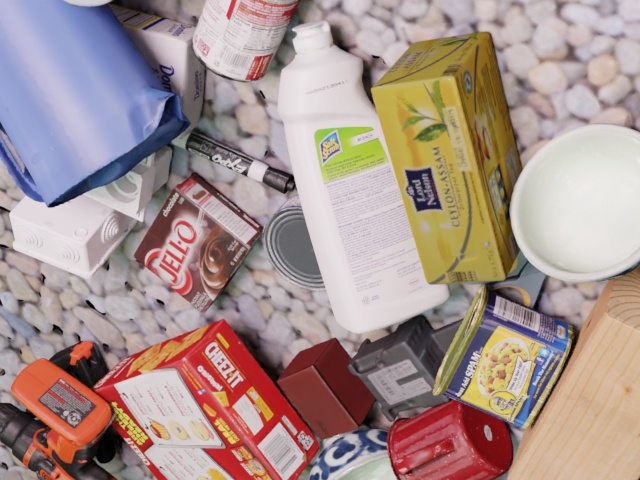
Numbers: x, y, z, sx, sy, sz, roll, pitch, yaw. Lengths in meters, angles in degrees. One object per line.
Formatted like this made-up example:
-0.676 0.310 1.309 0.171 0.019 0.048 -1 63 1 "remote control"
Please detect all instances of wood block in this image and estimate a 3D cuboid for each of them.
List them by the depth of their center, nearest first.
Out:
0.238 0.127 0.870 0.090 0.090 0.206 25 129 9 "wood block"

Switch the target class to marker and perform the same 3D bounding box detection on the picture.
-0.076 -0.071 0.952 0.121 0.020 0.020 24 128 12 "marker"

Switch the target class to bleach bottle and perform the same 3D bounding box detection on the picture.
0.030 -0.055 0.870 0.068 0.102 0.251 29 137 65 "bleach bottle"

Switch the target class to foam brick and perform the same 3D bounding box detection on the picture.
0.007 0.143 1.026 0.053 0.051 0.078 -26 105 38 "foam brick"

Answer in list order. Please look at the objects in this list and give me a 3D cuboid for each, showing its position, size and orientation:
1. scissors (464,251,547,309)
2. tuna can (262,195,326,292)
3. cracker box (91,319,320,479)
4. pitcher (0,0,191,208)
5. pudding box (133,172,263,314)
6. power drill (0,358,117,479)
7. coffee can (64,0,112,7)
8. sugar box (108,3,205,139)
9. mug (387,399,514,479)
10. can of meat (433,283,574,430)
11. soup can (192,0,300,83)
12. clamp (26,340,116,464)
0.197 0.026 0.875 0.202 0.016 0.096 -5 119 30 "scissors"
-0.006 0.001 0.953 0.086 0.033 0.086 13 125 20 "tuna can"
-0.121 0.179 1.078 0.164 0.072 0.214 53 142 -10 "cracker box"
-0.228 -0.152 0.857 0.243 0.149 0.145 58 172 -3 "pitcher"
-0.115 0.004 1.008 0.090 0.039 0.114 38 129 1 "pudding box"
-0.293 0.205 1.161 0.184 0.057 0.188 32 145 11 "power drill"
-0.146 -0.246 0.797 0.103 0.140 0.103 13 125 19 "coffee can"
-0.187 -0.158 0.937 0.176 0.048 0.093 17 123 13 "sugar box"
0.114 0.189 0.964 0.082 0.117 0.093 -35 67 33 "mug"
0.153 0.099 0.891 0.084 0.057 0.102 23 118 3 "can of meat"
-0.054 -0.183 0.838 0.068 0.068 0.102 33 130 5 "soup can"
-0.285 0.174 1.206 0.120 0.039 0.171 17 127 12 "clamp"
